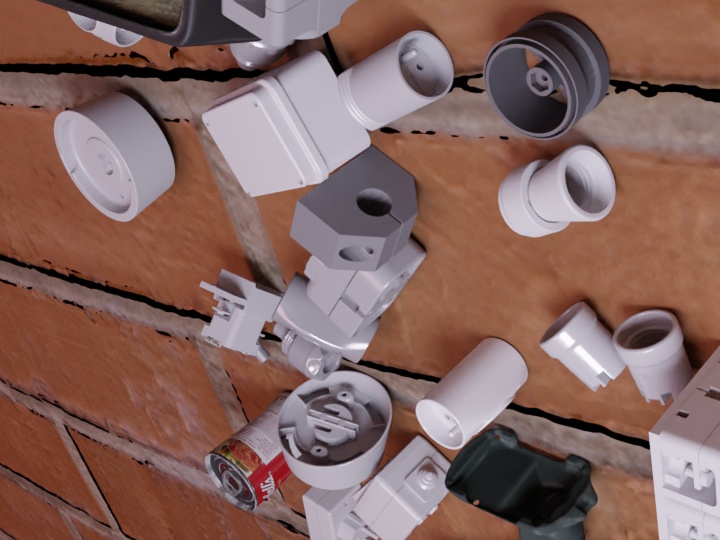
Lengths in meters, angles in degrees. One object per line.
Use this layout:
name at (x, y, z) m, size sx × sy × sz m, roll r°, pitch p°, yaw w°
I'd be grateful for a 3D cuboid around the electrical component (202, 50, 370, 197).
electrical component at (-0.054, -0.098, 0.749) m, size 0.078 × 0.057 × 0.113 m, roll 60°, pitch 156°, yaw -14°

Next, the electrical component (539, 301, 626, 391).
electrical component at (0.145, 0.050, 0.692) m, size 0.046 × 0.040 × 0.040 m, roll 44°, pitch 147°, yaw -1°

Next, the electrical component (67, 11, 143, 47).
electrical component at (-0.198, -0.224, 0.826) m, size 0.077 × 0.044 × 0.079 m, roll 41°, pitch 146°, yaw 14°

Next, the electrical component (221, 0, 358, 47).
electrical component at (-0.035, -0.176, 0.639) m, size 0.050 × 0.089 × 0.055 m, roll 35°, pitch 144°, yaw 22°

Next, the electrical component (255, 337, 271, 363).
electrical component at (-0.108, 0.061, 1.005) m, size 0.061 × 0.035 × 0.035 m, roll 48°, pitch 147°, yaw -1°

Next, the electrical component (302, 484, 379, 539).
electrical component at (-0.010, 0.251, 1.060) m, size 0.076 × 0.047 × 0.083 m, roll 26°, pitch 139°, yaw 33°

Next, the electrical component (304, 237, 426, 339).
electrical component at (0.000, 0.000, 0.800) m, size 0.059 × 0.054 × 0.095 m, roll 45°, pitch 146°, yaw 9°

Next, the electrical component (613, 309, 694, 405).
electrical component at (0.180, 0.054, 0.654) m, size 0.040 × 0.040 × 0.046 m, roll 4°, pitch 131°, yaw 48°

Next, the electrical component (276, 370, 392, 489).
electrical component at (-0.022, 0.136, 0.921) m, size 0.099 × 0.099 × 0.064 m, roll 33°, pitch 149°, yaw 25°

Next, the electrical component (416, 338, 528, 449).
electrical component at (0.075, 0.096, 0.783) m, size 0.044 × 0.077 × 0.079 m, roll 47°, pitch 147°, yaw 7°

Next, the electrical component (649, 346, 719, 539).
electrical component at (0.225, 0.133, 0.631) m, size 0.062 × 0.089 × 0.150 m, roll 17°, pitch 134°, yaw 40°

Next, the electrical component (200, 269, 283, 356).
electrical component at (-0.104, 0.039, 0.940) m, size 0.042 × 0.063 × 0.081 m, roll 20°, pitch 178°, yaw 37°

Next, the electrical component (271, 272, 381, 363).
electrical component at (-0.029, 0.039, 0.873) m, size 0.077 × 0.044 × 0.079 m, roll 28°, pitch 176°, yaw -4°

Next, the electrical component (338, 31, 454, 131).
electrical component at (0.017, -0.116, 0.678) m, size 0.081 × 0.043 × 0.043 m, roll -17°, pitch 109°, yaw 55°

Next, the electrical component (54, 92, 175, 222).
electrical component at (-0.208, -0.104, 0.940) m, size 0.108 × 0.060 × 0.108 m, roll 31°, pitch 142°, yaw 28°

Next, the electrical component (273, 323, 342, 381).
electrical component at (-0.047, 0.064, 0.928) m, size 0.062 × 0.043 × 0.043 m, roll 34°, pitch 143°, yaw 26°

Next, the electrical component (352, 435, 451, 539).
electrical component at (0.040, 0.187, 0.926) m, size 0.061 × 0.062 × 0.096 m, roll 43°, pitch 146°, yaw 12°

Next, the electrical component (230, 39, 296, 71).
electrical component at (-0.070, -0.160, 0.740) m, size 0.048 × 0.048 × 0.062 m, roll 48°, pitch 153°, yaw 4°

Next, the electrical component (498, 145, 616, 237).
electrical component at (0.114, -0.045, 0.630) m, size 0.055 × 0.045 × 0.045 m, roll -17°, pitch 108°, yaw 55°
